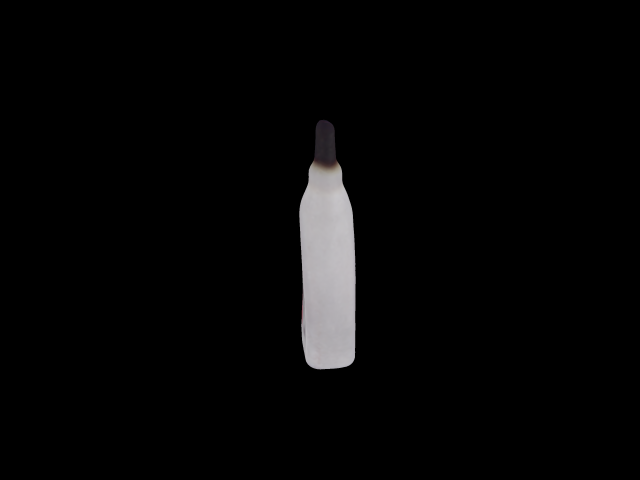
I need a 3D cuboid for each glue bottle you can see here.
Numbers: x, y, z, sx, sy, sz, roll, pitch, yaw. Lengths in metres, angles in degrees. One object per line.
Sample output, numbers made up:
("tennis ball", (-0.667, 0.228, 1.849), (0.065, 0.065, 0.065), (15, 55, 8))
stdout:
("glue bottle", (0.004, 0.001, 0.400), (0.037, 0.173, 0.078), (-4, 28, -7))
